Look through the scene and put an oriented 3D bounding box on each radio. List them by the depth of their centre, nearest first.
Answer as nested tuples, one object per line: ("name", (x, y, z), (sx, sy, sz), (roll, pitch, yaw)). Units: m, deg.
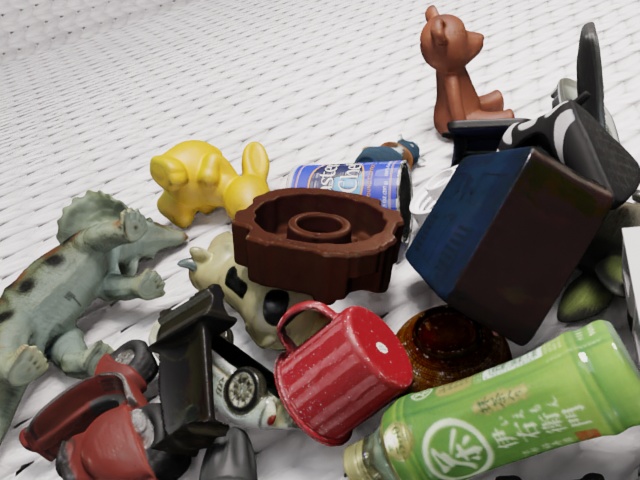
("radio", (0.148, -0.007, 0.476), (0.073, 0.131, 0.229), (30, 6, -3))

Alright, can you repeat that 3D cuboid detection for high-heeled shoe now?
("high-heeled shoe", (0.221, -0.066, 0.536), (0.145, 0.086, 0.249), (-47, 8, 37))

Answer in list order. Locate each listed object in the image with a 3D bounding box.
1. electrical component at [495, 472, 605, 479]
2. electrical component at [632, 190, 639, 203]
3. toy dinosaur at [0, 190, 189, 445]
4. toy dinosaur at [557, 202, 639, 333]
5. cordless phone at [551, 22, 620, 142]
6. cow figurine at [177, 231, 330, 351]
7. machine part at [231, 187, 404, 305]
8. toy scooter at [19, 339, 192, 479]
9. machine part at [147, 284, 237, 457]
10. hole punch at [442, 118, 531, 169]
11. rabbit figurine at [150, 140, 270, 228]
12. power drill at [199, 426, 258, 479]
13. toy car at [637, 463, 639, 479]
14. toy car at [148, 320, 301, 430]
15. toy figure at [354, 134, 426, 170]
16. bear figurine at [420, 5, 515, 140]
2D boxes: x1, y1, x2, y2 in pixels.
("electrical component", (0.154, 0.210, 0.331), (0.075, 0.047, 0.119), (-5, 35, 14))
("electrical component", (0.415, -0.045, 0.614), (0.063, 0.021, 0.094), (-32, 39, -25))
("toy dinosaur", (-0.306, 0.076, 0.622), (0.192, 0.131, 0.405), (-2, 39, 37))
("toy dinosaur", (0.330, 0.016, 0.496), (0.198, 0.104, 0.472), (-41, 34, -21))
("cordless phone", (0.352, -0.206, 0.718), (0.089, 0.184, 0.147), (-2, 37, 24))
("cow figurine", (-0.076, 0.051, 0.601), (0.127, 0.085, 0.195), (-22, 37, -21))
("machine part", (-0.001, -0.002, 0.552), (0.179, 0.056, 0.179), (3, 26, -2))
("toy scooter", (-0.199, 0.173, 0.479), (0.135, 0.075, 0.184), (-27, 35, -16))
("machine part", (-0.108, 0.105, 0.450), (0.084, 0.039, 0.139), (-24, 50, 16))
("hole punch", (0.234, -0.117, 0.737), (0.142, 0.092, 0.116), (-1, 8, 22))
("rabbit figurine", (-0.136, -0.072, 0.787), (0.173, 0.121, 0.162), (26, 40, 25))
("power drill", (-0.001, 0.218, 0.346), (0.207, 0.085, 0.232), (-3, 38, 9))
("toy car", (0.249, 0.167, 0.314), (0.103, 0.109, 0.162), (-40, 31, -6))
("toy car", (-0.088, 0.123, 0.505), (0.202, 0.073, 0.056), (24, 88, 40))
("toy figure", (0.099, -0.114, 0.770), (0.058, 0.064, 0.154), (-14, 8, 34))
("bear figurine", (0.223, -0.257, 0.821), (0.132, 0.195, 0.120), (-7, 33, 7))
